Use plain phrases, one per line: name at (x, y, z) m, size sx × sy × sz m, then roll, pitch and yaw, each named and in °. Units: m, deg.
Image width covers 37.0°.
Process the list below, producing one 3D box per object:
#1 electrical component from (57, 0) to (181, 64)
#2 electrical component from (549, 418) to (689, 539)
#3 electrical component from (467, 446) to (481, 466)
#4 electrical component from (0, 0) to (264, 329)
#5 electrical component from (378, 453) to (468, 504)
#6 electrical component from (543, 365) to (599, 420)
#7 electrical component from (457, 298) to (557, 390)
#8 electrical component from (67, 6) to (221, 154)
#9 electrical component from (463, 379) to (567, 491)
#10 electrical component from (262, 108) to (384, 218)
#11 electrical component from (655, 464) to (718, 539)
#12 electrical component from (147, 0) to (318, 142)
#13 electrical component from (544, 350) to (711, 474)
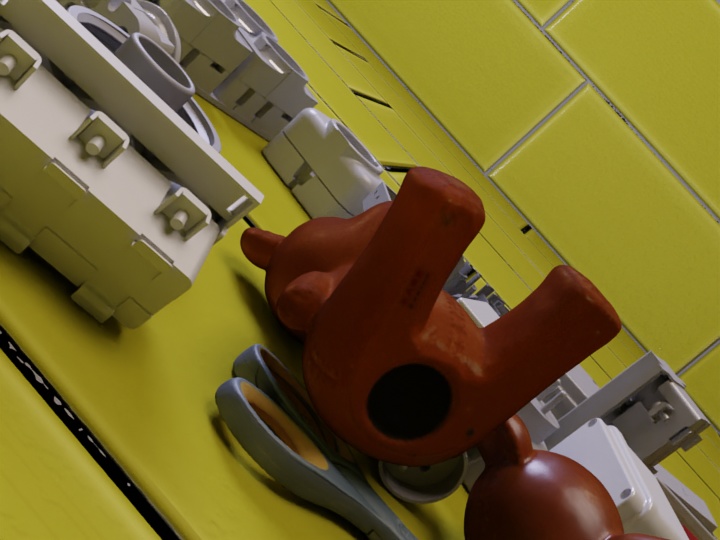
electrical component at (-0.138, -0.129, 0.611) m, size 0.078 × 0.058 × 0.057 m, roll 50°, pitch 15°, yaw 13°
electrical component at (0.145, 0.150, 0.657) m, size 0.057 × 0.078 × 0.113 m, roll 48°, pitch 11°, yaw -12°
electrical component at (0.038, 0.067, 0.630) m, size 0.079 × 0.043 × 0.077 m, roll 42°, pitch 13°, yaw -23°
electrical component at (-0.109, -0.040, 0.405) m, size 0.121 × 0.079 × 0.063 m, roll 43°, pitch 35°, yaw -19°
electrical component at (0.030, 0.081, 0.557) m, size 0.043 × 0.043 × 0.081 m, roll 45°, pitch 12°, yaw -13°
electrical component at (0.159, 0.102, 0.911) m, size 0.078 × 0.057 × 0.113 m, roll 48°, pitch 12°, yaw 3°
electrical component at (0.095, 0.071, 0.808) m, size 0.099 × 0.048 × 0.100 m, roll 51°, pitch 12°, yaw 16°
electrical component at (-0.116, -0.081, 0.526) m, size 0.108 × 0.060 × 0.108 m, roll 45°, pitch 12°, yaw -13°
electrical component at (0.101, 0.097, 0.680) m, size 0.052 × 0.074 × 0.138 m, roll 45°, pitch 12°, yaw -13°
electrical component at (-0.023, -0.078, 0.844) m, size 0.095 × 0.059 × 0.054 m, roll 52°, pitch 13°, yaw 22°
electrical component at (0.245, 0.196, 0.898) m, size 0.096 × 0.061 × 0.061 m, roll 46°, pitch 12°, yaw -5°
electrical component at (-0.119, -0.185, 0.851) m, size 0.105 × 0.060 × 0.186 m, roll 55°, pitch 14°, yaw 31°
electrical component at (0.187, 0.123, 0.783) m, size 0.063 × 0.121 × 0.079 m, roll 57°, pitch 15°, yaw 28°
